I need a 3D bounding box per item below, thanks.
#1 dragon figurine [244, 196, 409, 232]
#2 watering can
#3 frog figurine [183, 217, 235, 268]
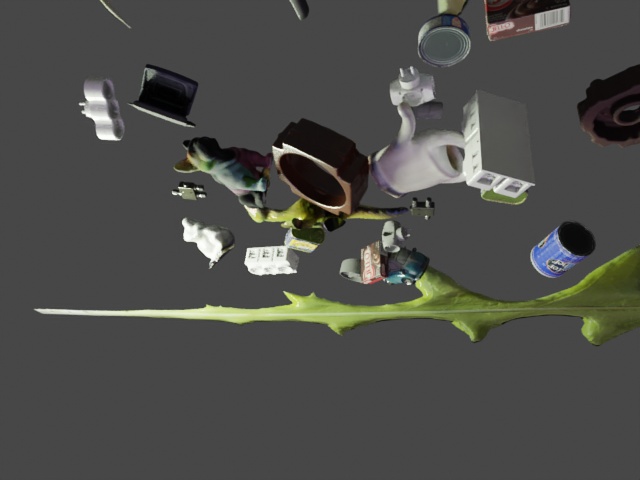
[{"bbox_3d":[0.004,-0.069,1.373,0.410,0.123,0.241,5,-7,-21],"label":"dragon figurine"},{"bbox_3d":[0.193,-0.178,1.063,0.222,0.106,0.345,-18,-26,39],"label":"watering can"},{"bbox_3d":[-0.341,-0.013,1.558,0.124,0.160,0.135,-41,-2,-24],"label":"frog figurine"}]
